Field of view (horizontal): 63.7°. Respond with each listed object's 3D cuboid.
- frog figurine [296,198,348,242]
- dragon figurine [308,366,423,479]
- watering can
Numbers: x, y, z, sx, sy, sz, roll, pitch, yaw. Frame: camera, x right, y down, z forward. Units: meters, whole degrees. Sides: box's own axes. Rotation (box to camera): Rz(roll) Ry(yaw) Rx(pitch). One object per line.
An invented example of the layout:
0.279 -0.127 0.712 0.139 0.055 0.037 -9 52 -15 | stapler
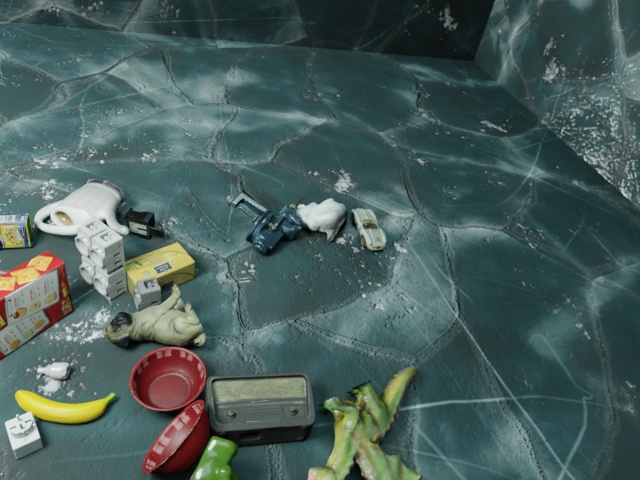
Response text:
0.005 -0.084 1.660 0.160 0.120 0.140 34 61 9 | frog figurine
0.127 0.424 1.103 0.412 0.119 0.247 -10 60 -35 | dragon figurine
-0.642 -0.082 1.476 0.348 0.101 0.229 5 37 18 | watering can
